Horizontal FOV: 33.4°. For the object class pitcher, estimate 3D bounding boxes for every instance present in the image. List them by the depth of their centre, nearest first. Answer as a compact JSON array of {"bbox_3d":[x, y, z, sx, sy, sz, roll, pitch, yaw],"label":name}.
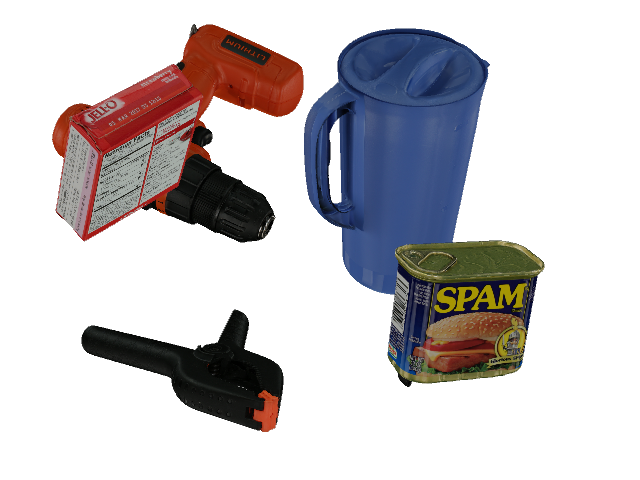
[{"bbox_3d":[0.069,-0.065,1.011,0.149,0.243,0.145,9,41,9],"label":"pitcher"}]

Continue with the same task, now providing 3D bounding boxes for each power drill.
[{"bbox_3d":[-0.087,-0.089,0.842,0.184,0.057,0.187,27,45,11],"label":"power drill"}]

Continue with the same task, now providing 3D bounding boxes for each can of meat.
[{"bbox_3d":[0.100,0.050,0.754,0.102,0.084,0.057,-2,23,-19],"label":"can of meat"}]

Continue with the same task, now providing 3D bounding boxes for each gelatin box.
[{"bbox_3d":[-0.108,-0.049,0.597,0.073,0.030,0.089,-36,-17,-34],"label":"gelatin box"}]

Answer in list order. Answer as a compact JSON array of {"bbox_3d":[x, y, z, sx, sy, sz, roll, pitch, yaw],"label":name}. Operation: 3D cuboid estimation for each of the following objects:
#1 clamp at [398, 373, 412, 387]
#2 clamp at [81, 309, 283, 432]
[{"bbox_3d":[0.138,0.087,1.155,0.120,0.171,0.039,4,-44,-7],"label":"clamp"},{"bbox_3d":[-0.088,0.106,0.924,0.164,0.036,0.210,-9,21,-39],"label":"clamp"}]
